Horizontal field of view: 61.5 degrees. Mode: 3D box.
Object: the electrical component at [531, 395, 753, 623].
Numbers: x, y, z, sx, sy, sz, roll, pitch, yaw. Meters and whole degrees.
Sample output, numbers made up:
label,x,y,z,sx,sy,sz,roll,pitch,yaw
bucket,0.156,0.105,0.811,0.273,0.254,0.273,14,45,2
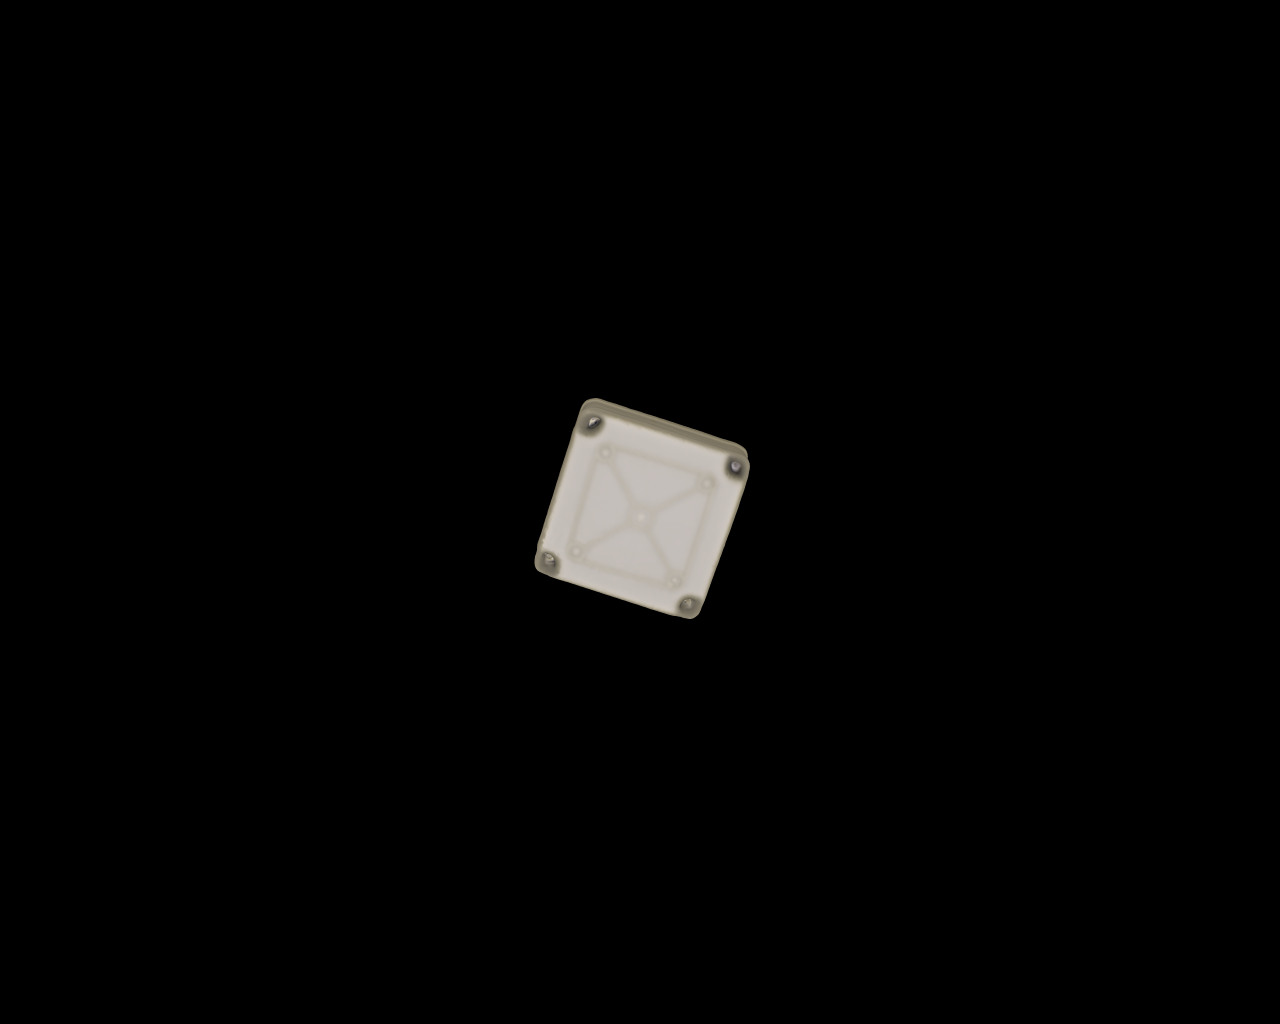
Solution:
label,x,y,z,sx,sy,sz,roll,pitch,yaw
electrical component,0.001,-0.003,0.650,0.109,0.108,0.056,18,11,-4
